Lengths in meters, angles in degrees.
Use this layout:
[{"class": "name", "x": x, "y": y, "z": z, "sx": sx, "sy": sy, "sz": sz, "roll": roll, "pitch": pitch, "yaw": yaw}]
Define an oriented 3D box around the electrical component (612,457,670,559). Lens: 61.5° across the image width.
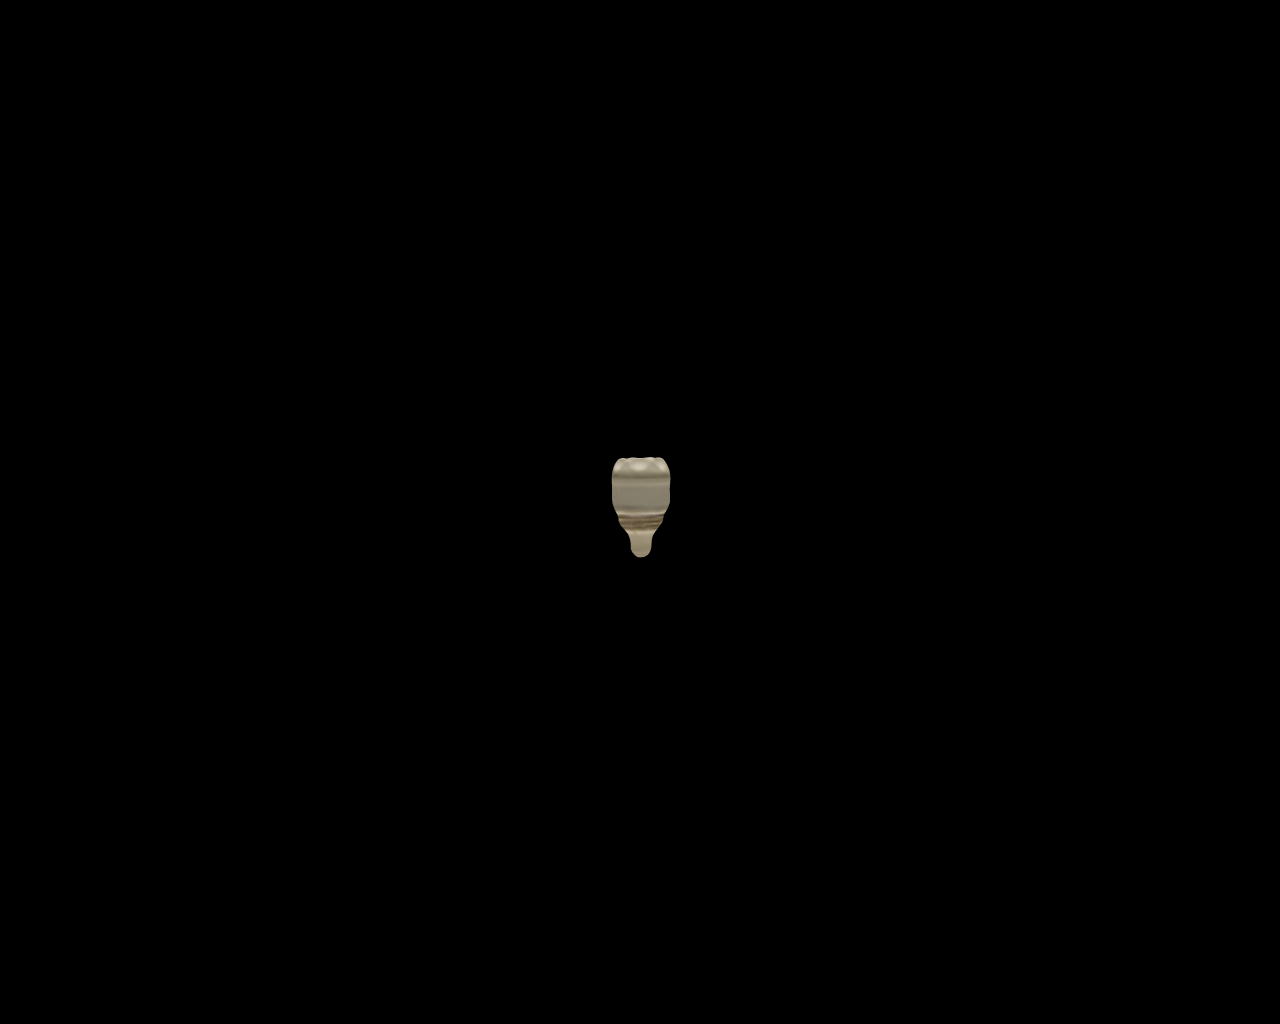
[{"class": "electrical component", "x": 0.001, "y": -0.003, "z": 0.650, "sx": 0.035, "sy": 0.061, "sz": 0.035, "roll": 0, "pitch": 4, "yaw": 0}]
